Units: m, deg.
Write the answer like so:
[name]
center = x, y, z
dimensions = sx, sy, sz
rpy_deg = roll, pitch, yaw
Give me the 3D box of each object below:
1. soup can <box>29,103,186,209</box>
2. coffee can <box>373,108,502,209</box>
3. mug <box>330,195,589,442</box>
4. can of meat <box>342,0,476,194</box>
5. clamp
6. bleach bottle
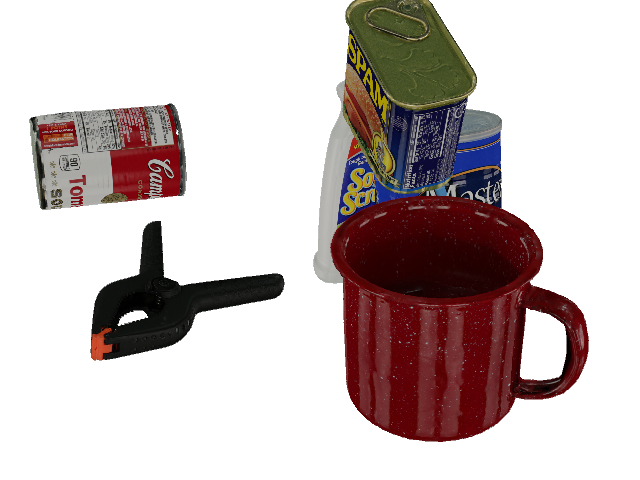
[soup can]
center = -0.153, -0.060, 0.765
dimensions = 0.102, 0.068, 0.069
rpy_deg = -7, 2, -16
[coffee can]
center = 0.094, -0.027, 0.853
dimensions = 0.103, 0.140, 0.103
rpy_deg = -4, 18, 1
[mug]
center = 0.063, 0.039, 0.483
dimensions = 0.117, 0.081, 0.093
rpy_deg = 12, 33, 22
[can of meat]
center = 0.051, -0.091, 0.672
dimensions = 0.057, 0.102, 0.084
rpy_deg = -14, -37, -13
[clamp]
center = -0.157, 0.049, 1.028
dimensions = 0.165, 0.036, 0.209
rpy_deg = 26, 35, 25
[bleach bottle]
center = 0.043, -0.080, 1.151
dimensions = 0.102, 0.251, 0.068
rpy_deg = -3, 25, -6
